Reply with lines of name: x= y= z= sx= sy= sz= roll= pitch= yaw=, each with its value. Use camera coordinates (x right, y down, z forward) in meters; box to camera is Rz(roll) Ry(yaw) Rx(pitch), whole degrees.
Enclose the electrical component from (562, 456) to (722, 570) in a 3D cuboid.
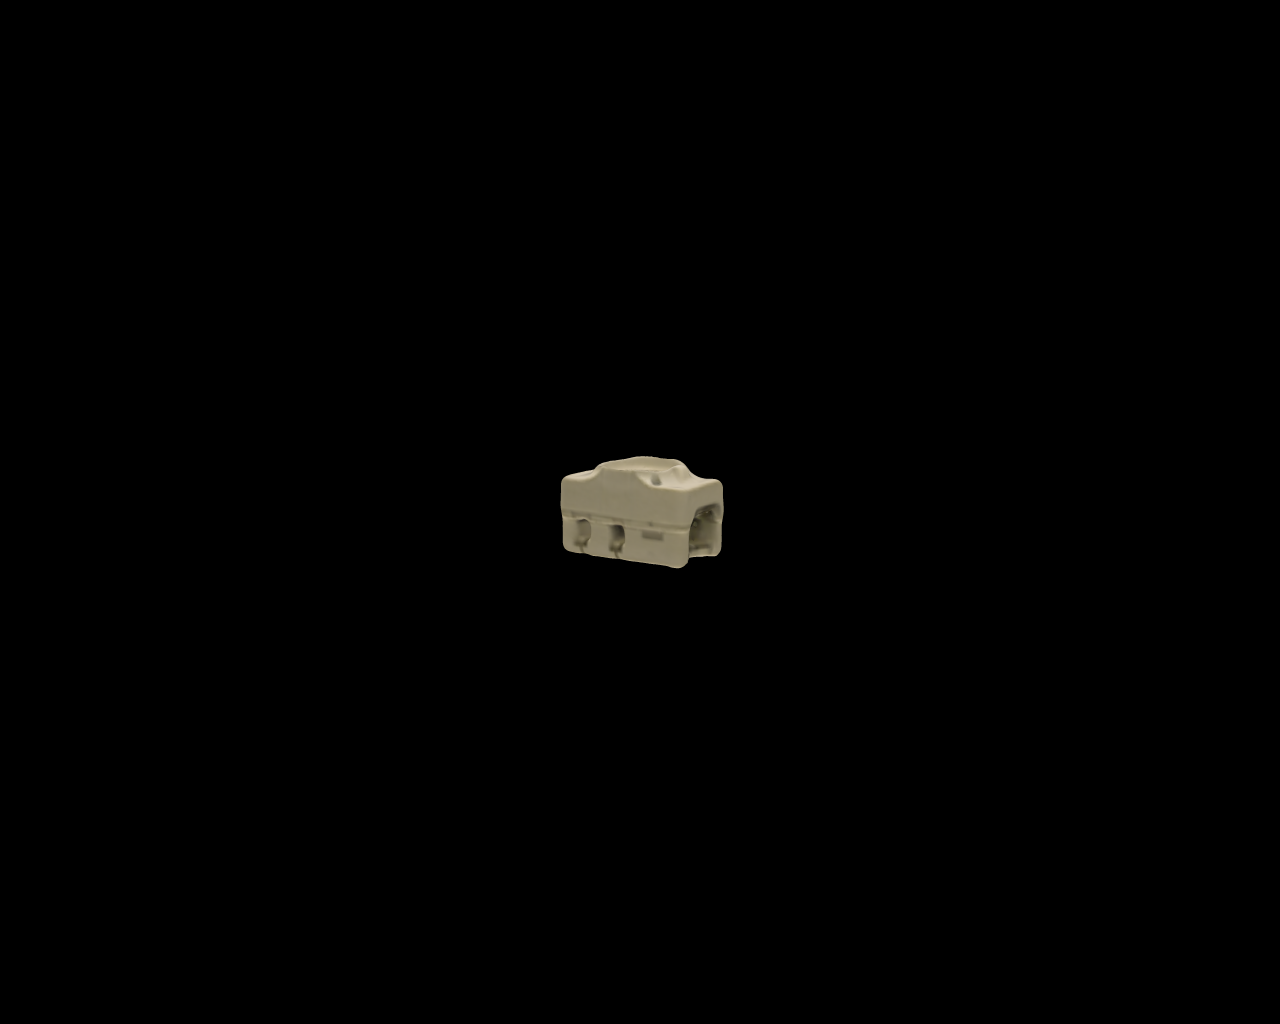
electrical component: x=0.001 y=-0.003 z=0.650 sx=0.089 sy=0.055 sz=0.050 roll=8 pitch=14 yaw=35
